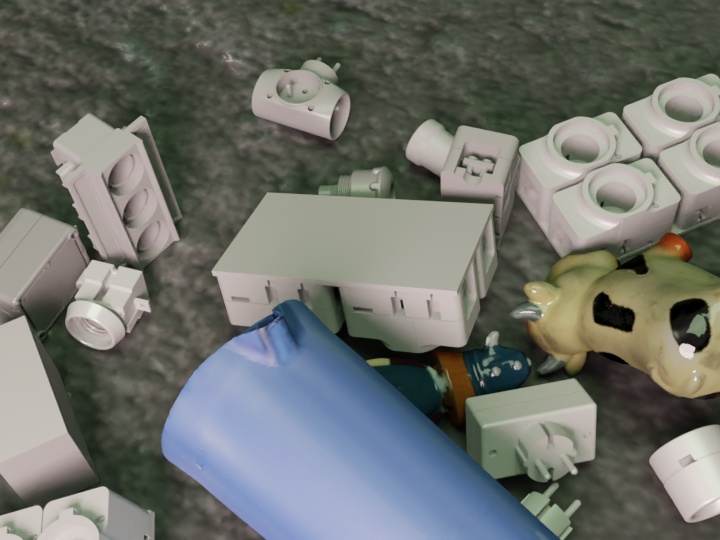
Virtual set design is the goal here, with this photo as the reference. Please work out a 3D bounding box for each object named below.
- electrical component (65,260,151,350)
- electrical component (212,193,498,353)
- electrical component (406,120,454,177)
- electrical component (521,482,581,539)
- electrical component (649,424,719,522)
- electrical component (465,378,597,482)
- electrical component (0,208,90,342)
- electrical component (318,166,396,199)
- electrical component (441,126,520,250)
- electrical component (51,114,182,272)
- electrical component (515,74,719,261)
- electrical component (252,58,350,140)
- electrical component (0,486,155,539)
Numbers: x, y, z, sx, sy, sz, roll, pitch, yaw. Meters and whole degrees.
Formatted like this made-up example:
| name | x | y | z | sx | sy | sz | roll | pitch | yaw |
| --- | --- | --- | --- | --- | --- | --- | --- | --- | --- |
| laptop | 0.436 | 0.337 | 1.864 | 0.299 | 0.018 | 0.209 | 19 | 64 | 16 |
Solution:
| name | x | y | z | sx | sy | sz | roll | pitch | yaw |
| --- | --- | --- | --- | --- | --- | --- | --- | --- | --- |
| electrical component | -0.200 | 0.029 | 0.844 | 0.066 | 0.048 | 0.055 | 12 | 50 | 13 |
| electrical component | 0.000 | 0.000 | 0.808 | 0.186 | 0.060 | 0.105 | 5 | 38 | 21 |
| electrical component | 0.069 | -0.100 | 0.914 | 0.046 | 0.040 | 0.040 | 37 | 66 | 19 |
| electrical component | 0.115 | 0.175 | 0.719 | 0.066 | 0.047 | 0.077 | 38 | 66 | 25 |
| electrical component | 0.233 | 0.139 | 0.731 | 0.055 | 0.055 | 0.047 | -18 | 60 | -8 |
| electrical component | 0.123 | 0.119 | 0.734 | 0.083 | 0.047 | 0.075 | -9 | 26 | -10 |
| electrical component | -0.262 | -0.003 | 0.859 | 0.061 | 0.061 | 0.096 | 21 | 60 | 17 |
| electrical component | -0.003 | -0.062 | 0.891 | 0.062 | 0.048 | 0.048 | 0 | 56 | 12 |
| electrical component | 0.096 | -0.068 | 0.859 | 0.050 | 0.089 | 0.055 | 14 | 58 | 13 |
| electrical component | -0.195 | -0.062 | 0.858 | 0.063 | 0.121 | 0.078 | 33 | 64 | 26 |
| electrical component | 0.234 | -0.082 | 0.876 | 0.186 | 0.060 | 0.105 | -22 | 57 | -10 |
| electrical component | -0.044 | -0.160 | 0.960 | 0.077 | 0.044 | 0.079 | 19 | 60 | 17 |
| electrical component | -0.212 | 0.204 | 0.687 | 0.150 | 0.061 | 0.089 | -18 | 54 | 16 |
